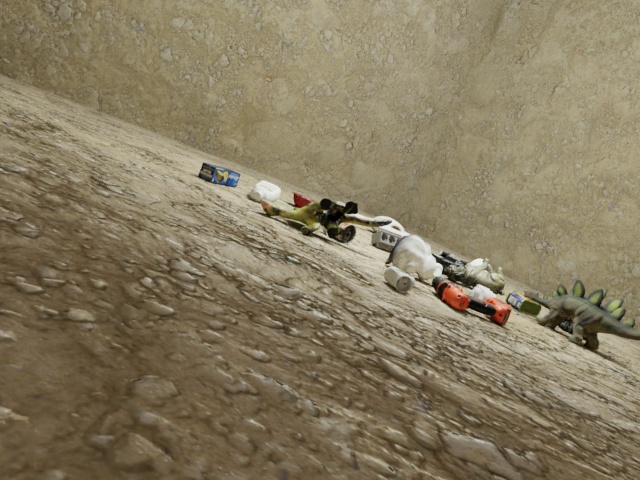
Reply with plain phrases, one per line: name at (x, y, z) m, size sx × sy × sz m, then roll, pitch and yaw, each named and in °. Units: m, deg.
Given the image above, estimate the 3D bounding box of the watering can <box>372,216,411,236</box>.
watering can at (0.304, -0.075, 2.596) m, size 0.347 × 0.103 × 0.226 m, roll 21°, pitch 6°, yaw -9°

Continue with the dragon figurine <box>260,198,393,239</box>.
dragon figurine at (0.005, -0.083, 1.650) m, size 0.410 × 0.121 × 0.244 m, roll 6°, pitch 8°, yaw -30°

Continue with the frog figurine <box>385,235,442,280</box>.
frog figurine at (0.299, 0.064, 1.579) m, size 0.161 × 0.120 × 0.139 m, roll 36°, pitch 44°, yaw 27°
